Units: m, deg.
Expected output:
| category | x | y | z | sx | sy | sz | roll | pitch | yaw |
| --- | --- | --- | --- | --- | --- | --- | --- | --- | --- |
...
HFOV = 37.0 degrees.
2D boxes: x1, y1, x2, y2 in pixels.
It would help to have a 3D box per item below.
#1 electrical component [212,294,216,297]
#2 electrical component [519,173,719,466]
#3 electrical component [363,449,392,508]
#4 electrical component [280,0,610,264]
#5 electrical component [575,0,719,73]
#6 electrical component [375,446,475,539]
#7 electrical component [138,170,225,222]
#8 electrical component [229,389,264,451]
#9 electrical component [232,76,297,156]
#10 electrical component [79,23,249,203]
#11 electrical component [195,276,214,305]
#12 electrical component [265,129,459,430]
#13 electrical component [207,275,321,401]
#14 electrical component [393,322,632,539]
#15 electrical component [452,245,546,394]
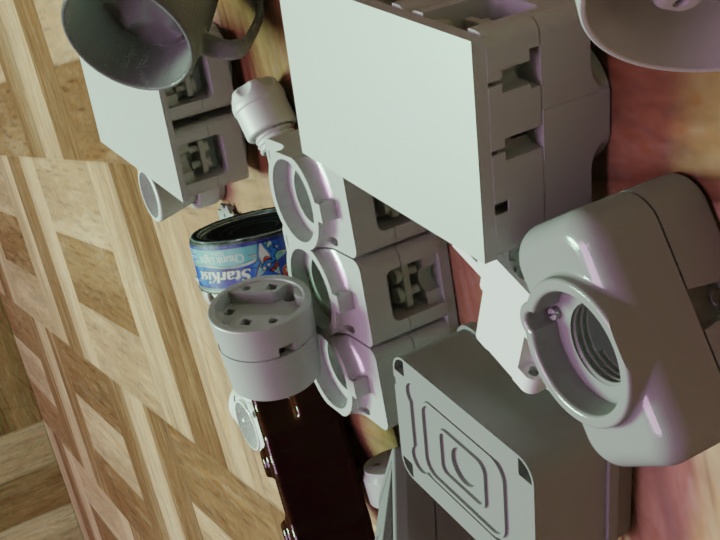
| category | x | y | z | sx | sy | sz | roll | pitch | yaw |
| --- | --- | --- | --- | --- | --- | --- | --- | --- | --- |
| electrical component | -0.088 | -0.009 | 0.785 | 0.055 | 0.047 | 0.055 | 46 | 147 | 42 |
| electrical component | 0.101 | 0.020 | 0.391 | 0.095 | 0.059 | 0.054 | 68 | 157 | 2 |
| electrical component | 0.029 | 0.142 | 0.661 | 0.045 | 0.045 | 0.055 | 7 | 115 | 64 |
| electrical component | 0.031 | -0.078 | 0.457 | 0.150 | 0.062 | 0.089 | 36 | 141 | 51 |
| electrical component | 0.098 | -0.090 | 0.265 | 0.099 | 0.099 | 0.064 | -40 | 66 | 65 |
| electrical component | 0.037 | 0.141 | 0.592 | 0.061 | 0.061 | 0.096 | 101 | 172 | -50 |
| electrical component | -0.139 | -0.066 | 0.837 | 0.045 | 0.055 | 0.045 | 46 | 147 | 42 |
| electrical component | -0.074 | 0.098 | 0.844 | 0.077 | 0.044 | 0.079 | 22 | 129 | 59 |
| electrical component | -0.054 | -0.087 | 0.667 | 0.061 | 0.035 | 0.035 | 64 | 156 | 6 |
| electrical component | -0.148 | -0.132 | 0.798 | 0.186 | 0.060 | 0.105 | 33 | 137 | 54 |
| electrical component | -0.109 | 0.010 | 0.858 | 0.046 | 0.040 | 0.040 | 32 | 137 | 62 |
| electrical component | 0.000 | 0.000 | 0.586 | 0.089 | 0.062 | 0.150 | 28 | 134 | 56 |
| electrical component | -0.049 | 0.037 | 0.574 | 0.055 | 0.055 | 0.047 | 36 | 144 | 51 |
| electrical component | 0.071 | 0.082 | 0.507 | 0.113 | 0.057 | 0.078 | 37 | 141 | 51 |
| electrical component | 0.078 | 0.015 | 0.457 | 0.081 | 0.042 | 0.063 | 51 | 152 | 36 |
